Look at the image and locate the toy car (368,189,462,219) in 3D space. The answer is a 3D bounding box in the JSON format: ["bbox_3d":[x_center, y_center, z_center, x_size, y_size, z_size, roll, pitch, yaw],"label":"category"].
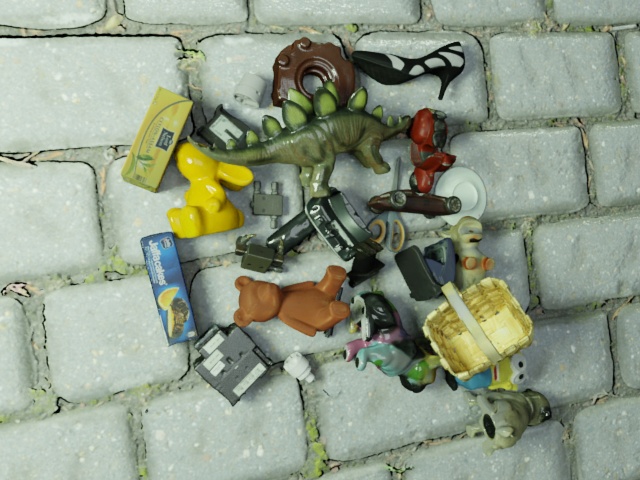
[{"bbox_3d":[0.192,-0.076,1.093,0.202,0.089,0.053,4,86,-26],"label":"toy car"}]

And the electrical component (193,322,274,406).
[{"bbox_3d":[-0.171,0.223,1.009,0.115,0.058,0.134,-43,100,-15],"label":"electrical component"}]

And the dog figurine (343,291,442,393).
[{"bbox_3d":[0.163,0.207,1.085,0.219,0.108,0.191,11,83,-20],"label":"dog figurine"}]

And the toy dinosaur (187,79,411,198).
[{"bbox_3d":[-0.008,-0.187,1.005,0.471,0.105,0.198,-22,116,-26],"label":"toy dinosaur"}]

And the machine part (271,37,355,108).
[{"bbox_3d":[-0.012,-0.311,1.070,0.179,0.056,0.179,0,90,-17],"label":"machine part"}]

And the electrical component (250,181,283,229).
[{"bbox_3d":[-0.105,-0.068,1.054,0.063,0.021,0.094,1,89,-16],"label":"electrical component"}]

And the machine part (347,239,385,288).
[{"bbox_3d":[0.091,0.045,1.058,0.084,0.138,0.039,-25,63,-13],"label":"machine part"}]

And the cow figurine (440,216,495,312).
[{"bbox_3d":[0.305,0.046,1.132,0.085,0.127,0.194,1,103,-16],"label":"cow figurine"}]

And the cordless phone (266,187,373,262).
[{"bbox_3d":[-0.002,-0.003,1.064,0.184,0.089,0.146,-37,100,-3],"label":"cordless phone"}]

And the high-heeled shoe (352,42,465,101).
[{"bbox_3d":[0.193,-0.389,1.122,0.249,0.086,0.145,19,80,-20],"label":"high-heeled shoe"}]

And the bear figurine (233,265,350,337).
[{"bbox_3d":[-0.058,0.108,1.014,0.196,0.132,0.120,16,49,-19],"label":"bear figurine"}]

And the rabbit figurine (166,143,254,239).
[{"bbox_3d":[-0.203,-0.096,0.976,0.162,0.122,0.173,-17,93,-21],"label":"rabbit figurine"}]

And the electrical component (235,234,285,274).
[{"bbox_3d":[-0.113,0.026,1.025,0.102,0.078,0.045,12,59,-10],"label":"electrical component"}]

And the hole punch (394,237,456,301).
[{"bbox_3d":[0.226,0.060,1.096,0.092,0.142,0.115,-20,84,-22],"label":"hole punch"}]

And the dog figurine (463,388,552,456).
[{"bbox_3d":[0.420,0.367,1.124,0.191,0.172,0.121,-5,101,-9],"label":"dog figurine"}]

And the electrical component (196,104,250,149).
[{"bbox_3d":[-0.168,-0.193,1.025,0.119,0.048,0.075,37,80,-13],"label":"electrical component"}]

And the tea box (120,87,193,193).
[{"bbox_3d":[-0.293,-0.175,0.964,0.068,0.098,0.169,24,80,-15],"label":"tea box"}]

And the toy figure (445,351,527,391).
[{"bbox_3d":[0.355,0.272,1.150,0.180,0.089,0.082,-8,123,-7],"label":"toy figure"}]

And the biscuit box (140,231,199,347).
[{"bbox_3d":[-0.275,0.086,0.979,0.059,0.063,0.202,-15,93,-17],"label":"biscuit box"}]

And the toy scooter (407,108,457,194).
[{"bbox_3d":[0.231,-0.189,1.097,0.075,0.135,0.183,4,86,-15],"label":"toy scooter"}]
